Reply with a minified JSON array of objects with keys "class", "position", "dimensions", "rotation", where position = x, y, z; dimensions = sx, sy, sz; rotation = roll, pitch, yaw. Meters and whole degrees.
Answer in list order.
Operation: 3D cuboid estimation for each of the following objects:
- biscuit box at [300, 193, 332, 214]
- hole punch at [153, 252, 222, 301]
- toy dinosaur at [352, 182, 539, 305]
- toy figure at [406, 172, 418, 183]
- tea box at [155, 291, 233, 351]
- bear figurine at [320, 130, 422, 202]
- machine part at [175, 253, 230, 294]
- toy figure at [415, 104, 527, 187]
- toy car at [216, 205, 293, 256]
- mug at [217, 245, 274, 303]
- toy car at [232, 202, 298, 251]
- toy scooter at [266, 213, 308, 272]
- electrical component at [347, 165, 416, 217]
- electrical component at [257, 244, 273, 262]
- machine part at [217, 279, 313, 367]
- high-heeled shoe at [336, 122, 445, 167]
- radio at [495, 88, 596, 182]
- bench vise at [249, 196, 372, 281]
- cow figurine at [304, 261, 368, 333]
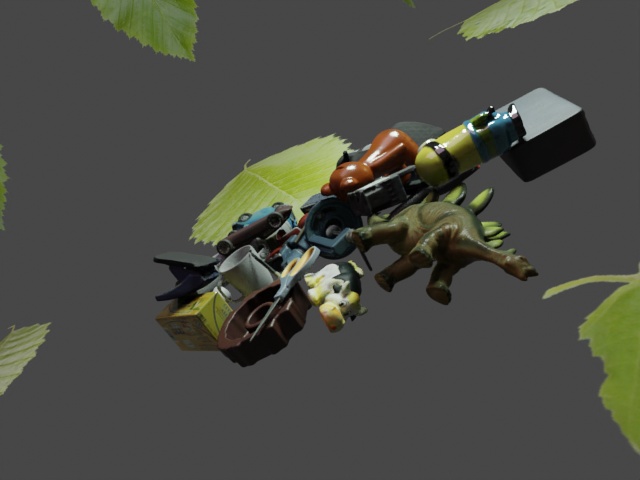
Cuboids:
[{"class":"biscuit box","position":[0.048,-0.087,1.250],"dimensions":[0.203,0.059,0.063],"rotation":[-14,26,46]},{"class":"hole punch","position":[-0.263,0.074,1.072],"dimensions":[0.116,0.092,0.142],"rotation":[4,2,6]},{"class":"toy dinosaur","position":[0.160,-0.009,0.835],"dimensions":[0.198,0.105,0.472],"rotation":[-30,21,-18]},{"class":"toy figure","position":[0.219,-0.172,1.186],"dimensions":[0.064,0.057,0.154],"rotation":[-21,26,52]},{"class":"tea box","position":[-0.238,0.162,1.055],"dimensions":[0.170,0.098,0.068],"rotation":[-11,30,45]},{"class":"bear figurine","position":[0.107,-0.120,1.024],"dimensions":[0.196,0.132,0.120],"rotation":[-48,17,-26]},{"class":"machine part","position":[-0.249,0.083,1.248],"dimensions":[0.079,0.079,0.243],"rotation":[-16,14,42]},{"class":"toy figure","position":[0.239,-0.152,0.866],"dimensions":[0.180,0.082,0.089],"rotation":[-25,3,16]},{"class":"toy car","position":[-0.147,-0.020,1.227],"dimensions":[0.202,0.053,0.089],"rotation":[-26,8,14]},{"class":"mug","position":[-0.147,0.084,1.082],"dimensions":[0.109,0.107,0.081],"rotation":[-50,22,-26]},{"class":"toy car","position":[-0.128,-0.017,1.328],"dimensions":[0.162,0.109,0.103],"rotation":[-22,42,-2]},{"class":"toy scooter","position":[-0.044,-0.008,1.192],"dimensions":[0.184,0.075,0.135],"rotation":[-37,17,4]},{"class":"electrical component","position":[0.112,-0.082,0.905],"dimensions":[0.119,0.047,0.075],"rotation":[-25,9,-17]},{"class":"electrical component","position":[-0.147,0.050,1.229],"dimensions":[0.102,0.045,0.078],"rotation":[-50,-9,-30]},{"class":"machine part","position":[-0.097,0.143,0.940],"dimensions":[0.179,0.056,0.179],"rotation":[-30,20,12]},{"class":"high-heeled shoe","position":[0.154,-0.186,1.196],"dimensions":[0.249,0.086,0.145],"rotation":[-9,-15,11]},{"class":"radio","position":[0.381,-0.194,0.957],"dimensions":[0.131,0.073,0.230],"rotation":[-28,22,15]},{"class":"bench vise","position":[0.005,0.005,1.018],"dimensions":[0.223,0.128,0.241],"rotation":[-41,16,-13]},{"class":"cow figurine","position":[0.034,0.086,0.851],"dimensions":[0.098,0.068,0.167],"rotation":[-29,19,0]}]
